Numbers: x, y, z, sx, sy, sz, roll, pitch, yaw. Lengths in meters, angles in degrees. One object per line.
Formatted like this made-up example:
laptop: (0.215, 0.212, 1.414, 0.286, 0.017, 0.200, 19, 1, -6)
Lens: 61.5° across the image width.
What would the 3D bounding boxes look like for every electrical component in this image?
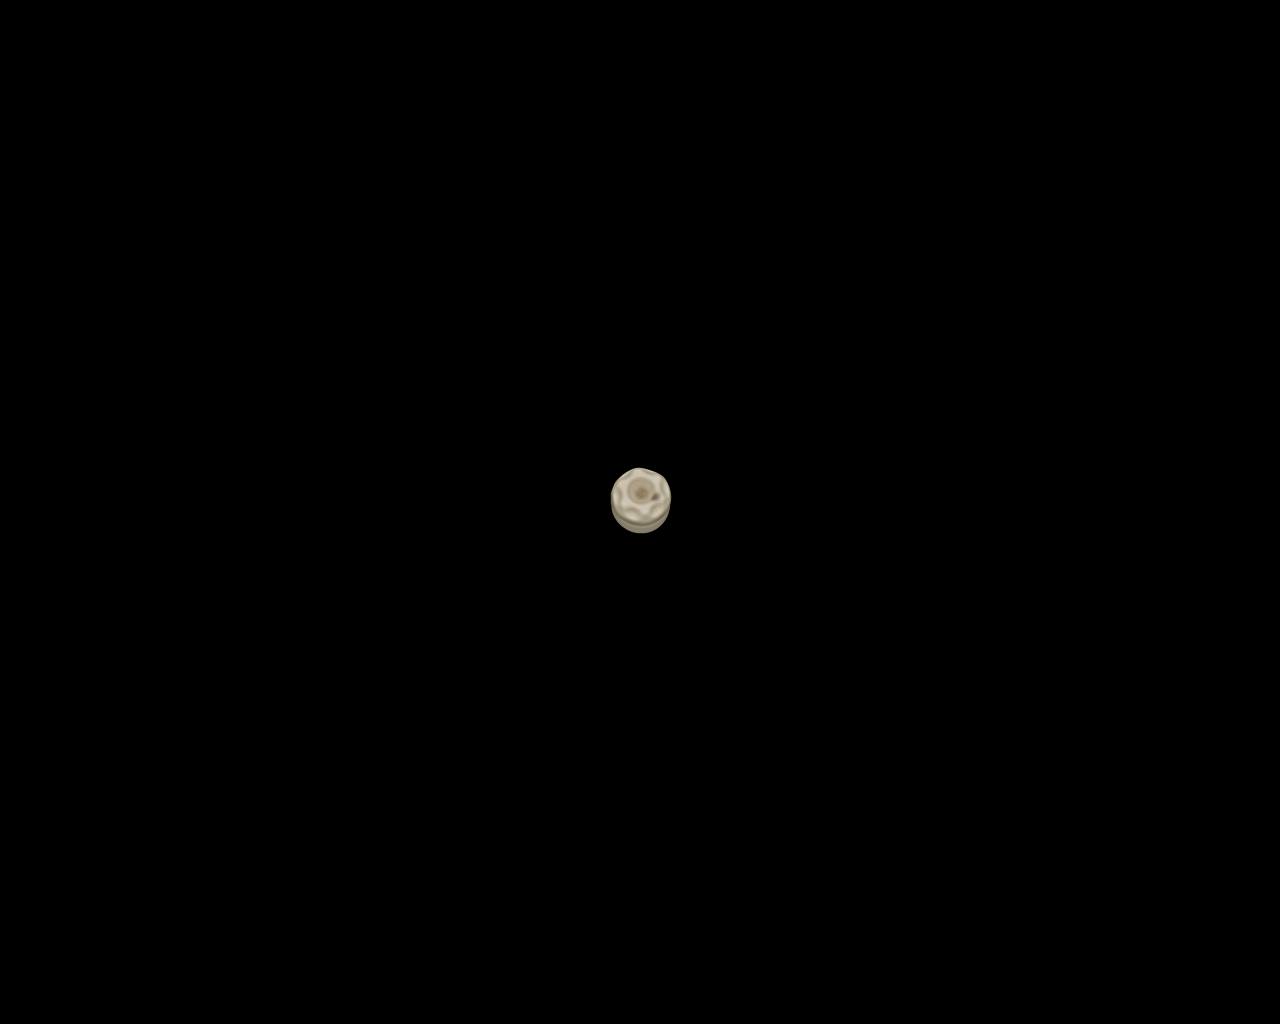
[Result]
electrical component: (0.001, -0.003, 0.650, 0.035, 0.035, 0.061, 0, -20, 0)
